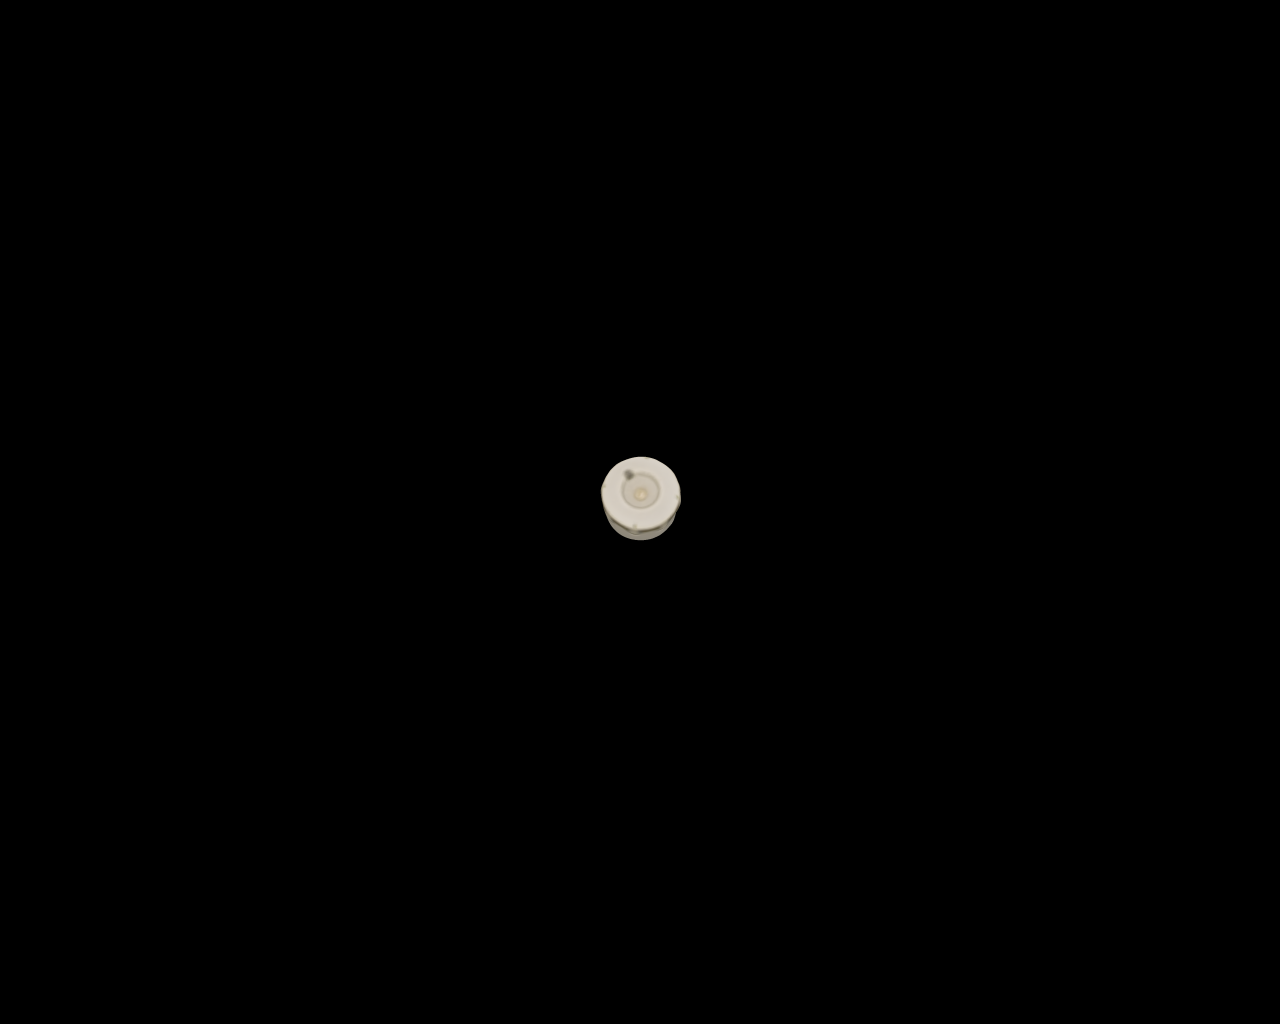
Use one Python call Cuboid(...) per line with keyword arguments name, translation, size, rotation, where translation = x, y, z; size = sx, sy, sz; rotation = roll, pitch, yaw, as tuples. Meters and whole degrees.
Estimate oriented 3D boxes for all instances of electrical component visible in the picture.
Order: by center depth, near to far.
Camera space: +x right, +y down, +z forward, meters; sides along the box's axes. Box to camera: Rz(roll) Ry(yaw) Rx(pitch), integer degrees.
Cuboid(name="electrical component", translation=(0.001, -0.003, 0.650), size=(0.048, 0.048, 0.062), rotation=(0, -19, 0))
